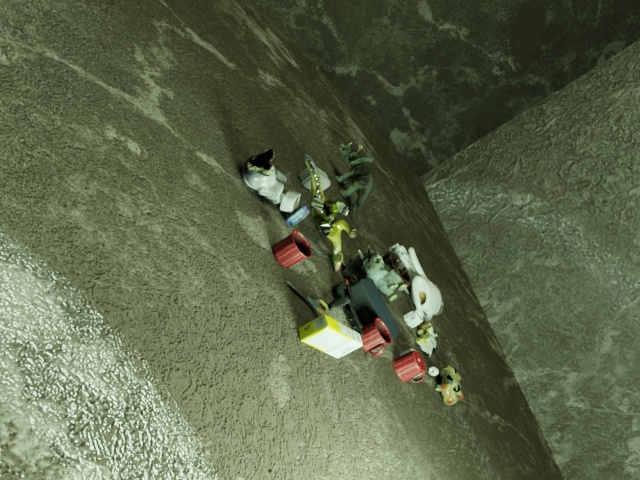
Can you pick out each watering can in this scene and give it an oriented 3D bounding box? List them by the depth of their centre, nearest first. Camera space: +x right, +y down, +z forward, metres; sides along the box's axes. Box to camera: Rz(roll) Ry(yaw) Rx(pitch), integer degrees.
[{"bbox_3d":[0.488,0.219,2.415,0.222,0.103,0.354,30,49,-49],"label":"watering can"}]

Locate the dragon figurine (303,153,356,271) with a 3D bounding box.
[{"bbox_3d":[0.005,-0.090,1.788,0.241,0.123,0.411,151,-81,-73],"label":"dragon figurine"}]

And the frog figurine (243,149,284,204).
[{"bbox_3d":[-0.178,-0.187,1.619,0.155,0.123,0.140,88,-18,-47],"label":"frog figurine"}]
